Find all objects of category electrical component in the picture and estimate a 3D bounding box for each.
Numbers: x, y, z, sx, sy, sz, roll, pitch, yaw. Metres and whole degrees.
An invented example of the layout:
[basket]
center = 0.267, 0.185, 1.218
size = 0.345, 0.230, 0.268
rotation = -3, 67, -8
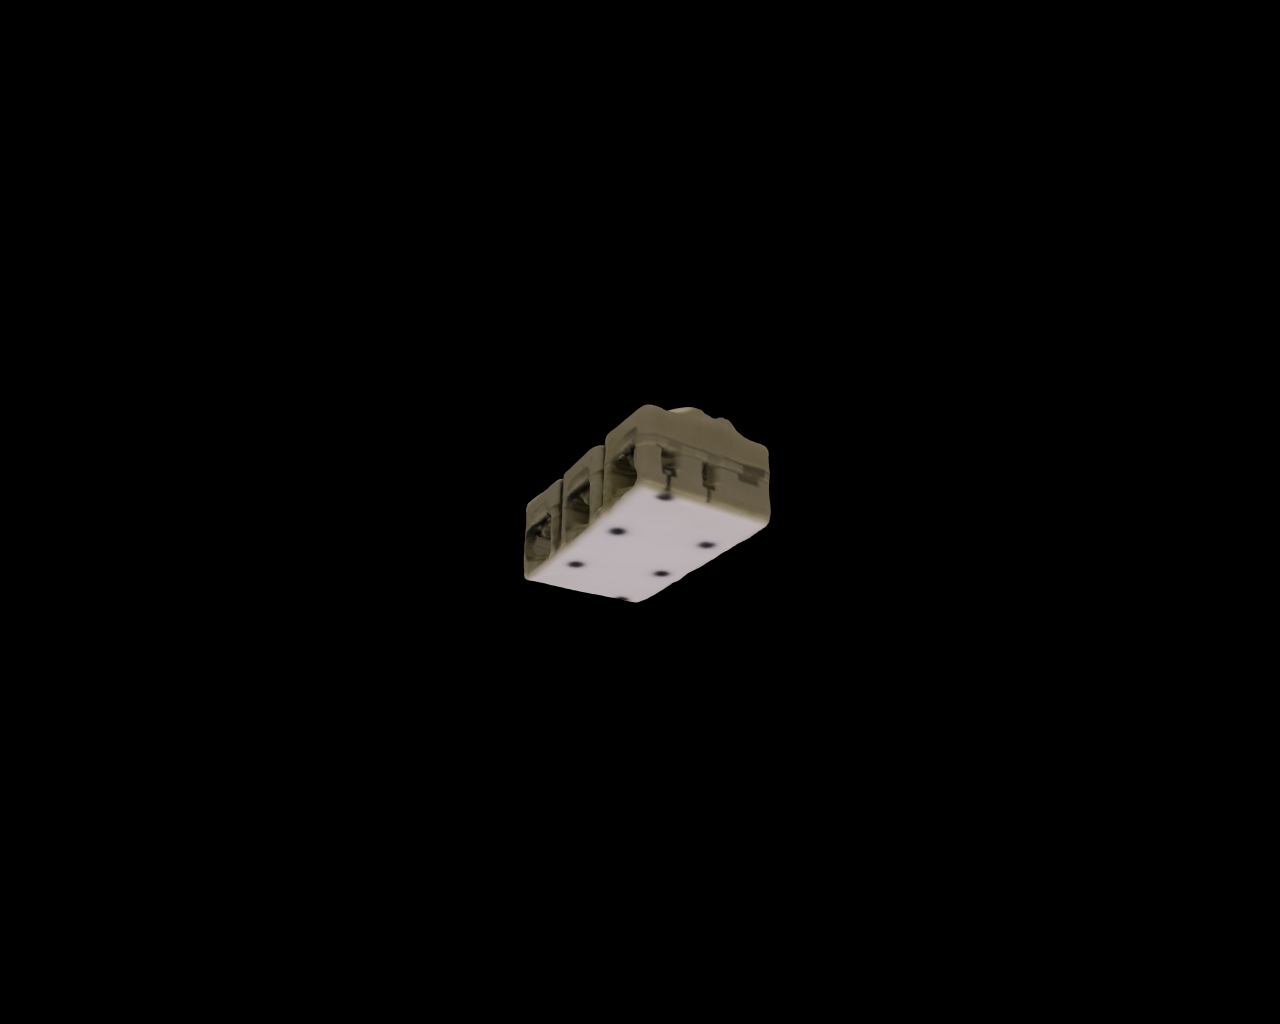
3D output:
[electrical component]
center = 0.001, -0.003, 0.650
size = 0.089, 0.062, 0.150
rotation = 15, -30, -28
